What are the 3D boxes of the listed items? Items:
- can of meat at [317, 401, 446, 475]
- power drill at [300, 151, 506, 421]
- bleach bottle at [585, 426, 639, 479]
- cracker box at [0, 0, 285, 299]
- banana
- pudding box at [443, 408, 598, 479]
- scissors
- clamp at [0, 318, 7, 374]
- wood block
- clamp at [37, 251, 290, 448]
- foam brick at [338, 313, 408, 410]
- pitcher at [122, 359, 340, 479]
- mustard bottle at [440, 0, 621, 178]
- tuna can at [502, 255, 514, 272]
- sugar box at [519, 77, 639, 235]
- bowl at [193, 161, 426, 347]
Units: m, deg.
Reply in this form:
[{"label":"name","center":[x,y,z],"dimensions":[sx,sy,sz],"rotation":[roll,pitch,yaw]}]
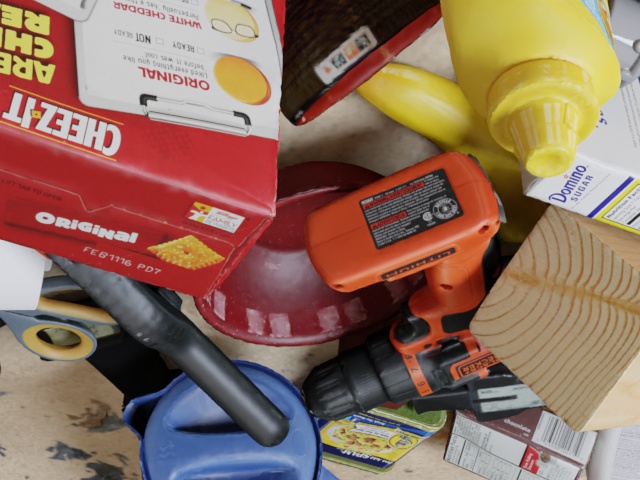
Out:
[{"label":"can of meat","center":[0.040,0.141,0.866],"dimensions":[0.102,0.057,0.084],"rotation":[20,137,-22]},{"label":"power drill","center":[0.053,0.037,0.645],"dimensions":[0.184,0.057,0.187],"rotation":[-25,146,4]},{"label":"bleach bottle","center":[0.270,0.126,0.834],"dimensions":[0.102,0.068,0.251],"rotation":[-1,140,4]},{"label":"cracker box","center":[-0.101,-0.096,0.435],"dimensions":[0.164,0.213,0.072],"rotation":[18,138,-20]},{"label":"banana","center":[0.092,-0.046,0.637],"dimensions":[0.070,0.037,0.197],"rotation":[-20,137,23]},{"label":"pudding box","center":[0.163,0.172,0.887],"dimensions":[0.113,0.039,0.090],"rotation":[23,146,15]},{"label":"scissors","center":[-0.232,0.047,0.733],"dimensions":[0.201,0.016,0.096],"rotation":[6,136,-15]},{"label":"clamp","center":[-0.257,0.054,0.780],"dimensions":[0.120,0.039,0.172],"rotation":[29,135,-35]},{"label":"wood block","center":[0.198,0.047,0.632],"dimensions":[0.205,0.091,0.090],"rotation":[7,121,-46]},{"label":"clamp","center":[-0.099,0.048,0.654],"dimensions":[0.036,0.165,0.210],"rotation":[-44,151,-4]},{"label":"foam brick","center":[0.053,0.084,0.797],"dimensions":[0.053,0.051,0.078],"rotation":[17,140,-20]},{"label":"pitcher","center":[-0.074,0.201,0.865],"dimensions":[0.144,0.149,0.243],"rotation":[-20,161,-19]},{"label":"mustard bottle","center":[0.084,-0.103,0.438],"dimensions":[0.058,0.191,0.096],"rotation":[-25,135,29]},{"label":"tuna can","center":[0.141,0.048,0.759],"dimensions":[0.086,0.033,0.086],"rotation":[1,142,1]},{"label":"sugar box","center":[0.191,-0.044,0.592],"dimensions":[0.176,0.093,0.048],"rotation":[16,139,-17]},{"label":"bowl","center":[-0.004,0.001,0.672],"dimensions":[0.162,0.055,0.162],"rotation":[-10,144,-8]}]
